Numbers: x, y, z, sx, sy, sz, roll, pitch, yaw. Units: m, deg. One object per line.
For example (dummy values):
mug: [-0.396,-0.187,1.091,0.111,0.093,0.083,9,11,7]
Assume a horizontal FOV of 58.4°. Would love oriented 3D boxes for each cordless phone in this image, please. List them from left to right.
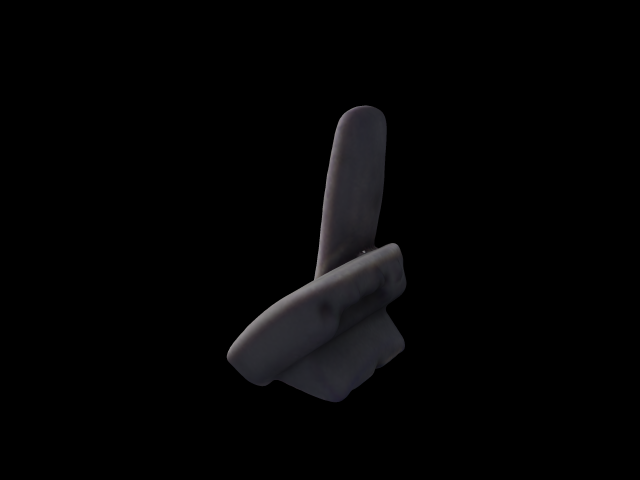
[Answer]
cordless phone: [0.004,0.001,0.400,0.093,0.185,0.148,7,15,27]
